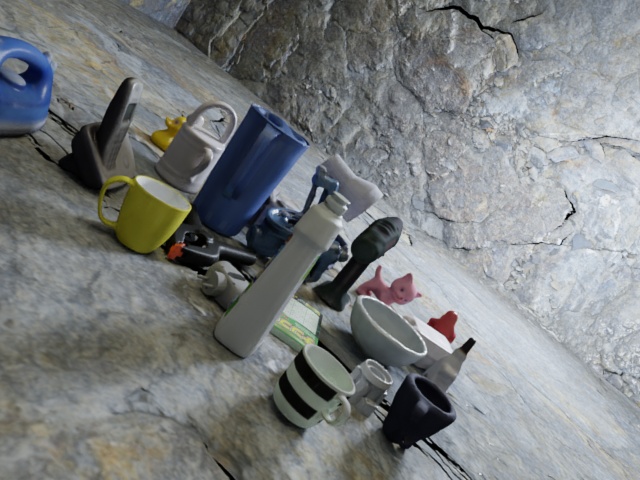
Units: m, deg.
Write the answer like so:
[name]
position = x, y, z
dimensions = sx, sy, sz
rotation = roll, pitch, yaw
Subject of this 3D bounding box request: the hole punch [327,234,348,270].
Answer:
[hole punch]
position = 0.013, 0.005, 1.364
dimensions = 0.108, 0.091, 0.101
rotation = 39, 14, 5

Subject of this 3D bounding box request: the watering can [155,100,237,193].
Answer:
[watering can]
position = -0.250, -0.206, 1.180
dimensions = 0.172, 0.194, 0.101
rotation = 45, 16, 28

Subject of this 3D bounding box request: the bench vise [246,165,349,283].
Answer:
[bench vise]
position = -0.016, -0.037, 1.158
dimensions = 0.208, 0.219, 0.121
rotation = 23, 19, -44

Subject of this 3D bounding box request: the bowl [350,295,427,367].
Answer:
[bowl]
position = 0.115, 0.183, 1.075
dimensions = 0.168, 0.074, 0.167
rotation = 35, 14, -10

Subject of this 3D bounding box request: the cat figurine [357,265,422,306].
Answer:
[cat figurine]
position = 0.171, 0.114, 1.347
dimensions = 0.127, 0.117, 0.067
rotation = 40, 14, 12

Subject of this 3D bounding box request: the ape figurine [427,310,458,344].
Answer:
[ape figurine]
position = 0.307, 0.214, 1.414
dimensions = 0.077, 0.092, 0.076
rotation = 42, 14, 17

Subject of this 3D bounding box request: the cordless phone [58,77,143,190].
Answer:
[cordless phone]
position = -0.322, -0.178, 0.931
dimensions = 0.094, 0.185, 0.147
rotation = 35, 14, -9

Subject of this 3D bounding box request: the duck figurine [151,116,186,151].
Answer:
[duck figurine]
position = -0.328, -0.243, 1.335
dimensions = 0.105, 0.086, 0.077
rotation = 32, 15, -19

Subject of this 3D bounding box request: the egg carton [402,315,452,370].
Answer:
[egg carton]
position = 0.218, 0.224, 1.207
dimensions = 0.150, 0.069, 0.107
rotation = 34, 14, -14

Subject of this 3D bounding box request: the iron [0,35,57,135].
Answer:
[iron]
position = -0.473, -0.248, 0.876
dimensions = 0.118, 0.141, 0.258
rotation = 37, 14, 0

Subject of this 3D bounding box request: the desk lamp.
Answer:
[desk lamp]
position = 0.028, -0.104, 1.500
dimensions = 0.203, 0.213, 0.118
rotation = 37, 14, -2

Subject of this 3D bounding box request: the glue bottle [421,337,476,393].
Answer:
[glue bottle]
position = 0.195, 0.225, 0.933
dimensions = 0.037, 0.173, 0.078
rotation = 37, 14, 0

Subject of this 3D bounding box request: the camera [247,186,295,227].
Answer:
[camera]
position = -0.116, -0.077, 1.290
dimensions = 0.143, 0.100, 0.137
rotation = 37, 14, -2

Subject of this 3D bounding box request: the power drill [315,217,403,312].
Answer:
[power drill]
position = 0.087, 0.041, 1.187
dimensions = 0.075, 0.208, 0.230
rotation = 39, 14, 8

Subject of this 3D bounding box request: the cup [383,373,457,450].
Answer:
[cup]
position = 0.133, 0.260, 0.829
dimensions = 0.091, 0.095, 0.118
rotation = 41, 14, 16
